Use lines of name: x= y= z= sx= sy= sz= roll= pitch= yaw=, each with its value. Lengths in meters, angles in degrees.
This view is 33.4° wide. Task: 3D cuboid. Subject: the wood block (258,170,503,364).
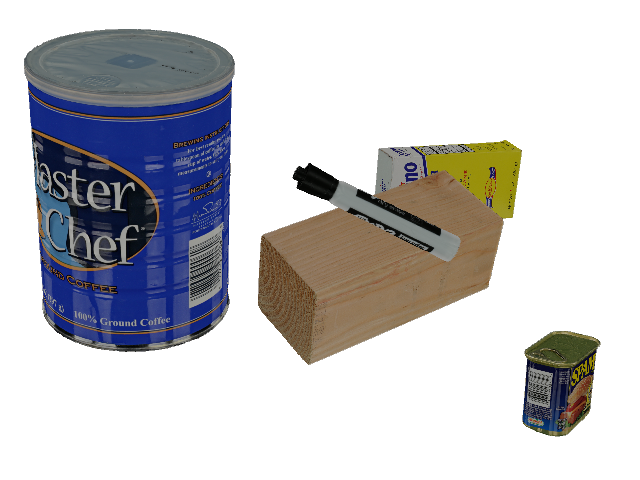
wood block: x=0.054 y=0.021 z=0.977 sx=0.205 sy=0.090 sz=0.091 roll=-20 pitch=46 yaw=-28

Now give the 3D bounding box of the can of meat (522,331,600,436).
can of meat: x=0.257 y=0.153 z=1.147 sx=0.058 sy=0.084 sz=0.101 roll=12 pitch=17 yaw=32

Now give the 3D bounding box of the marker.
marker: x=0.037 y=-0.019 z=0.709 sx=0.121 sy=0.020 sz=0.020 roll=26 pitch=-6 yaw=-12

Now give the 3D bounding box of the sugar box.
sugar box: x=0.155 y=-0.069 z=1.300 sx=0.176 sy=0.093 sz=0.048 roll=-7 pitch=25 yaw=-22

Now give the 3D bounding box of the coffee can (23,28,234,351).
coffee can: x=-0.097 y=-0.028 z=0.557 sx=0.103 sy=0.140 sz=0.103 roll=3 pitch=27 yaw=-2
